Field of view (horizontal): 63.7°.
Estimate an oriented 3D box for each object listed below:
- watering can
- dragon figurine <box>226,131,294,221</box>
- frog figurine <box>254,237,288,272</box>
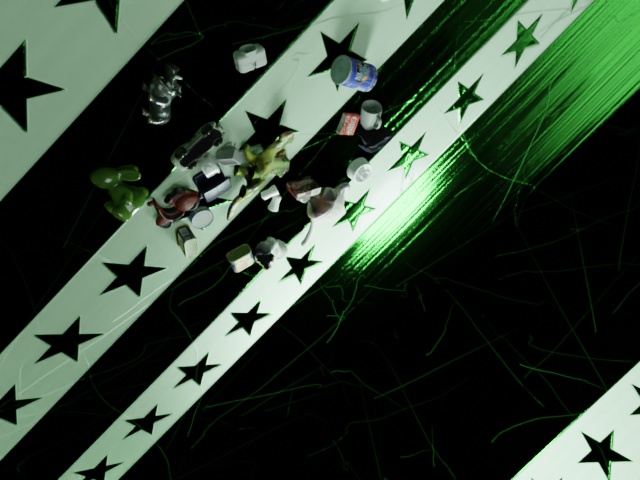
[{"bbox_3d":[0.007,-0.110,2.192,0.346,0.105,0.223,-52,163,6],"label":"watering can"},{"bbox_3d":[-0.202,-0.244,1.910,0.244,0.124,0.401,-15,145,-43],"label":"dragon figurine"},{"bbox_3d":[-0.207,0.041,2.203,0.163,0.123,0.134,-56,153,-49],"label":"frog figurine"}]
